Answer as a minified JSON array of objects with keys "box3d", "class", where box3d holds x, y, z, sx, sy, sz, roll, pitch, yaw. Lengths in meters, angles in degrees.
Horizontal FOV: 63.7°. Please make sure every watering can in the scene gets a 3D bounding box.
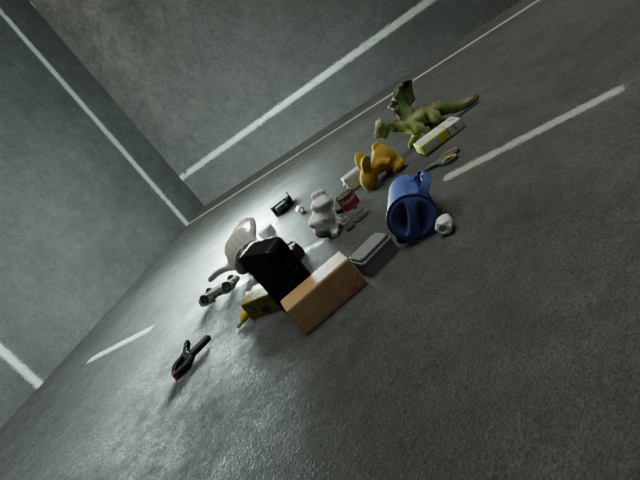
[{"box3d":[-0.343,0.070,2.114,0.345,0.103,0.228,-60,38,9],"class":"watering can"}]

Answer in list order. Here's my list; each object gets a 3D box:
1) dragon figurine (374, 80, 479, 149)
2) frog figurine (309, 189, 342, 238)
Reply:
[{"box3d":[0.382,-0.501,1.968,0.410,0.241,0.123,-39,12,2],"class":"dragon figurine"},{"box3d":[0.005,-0.090,1.791,0.121,0.158,0.140,-18,26,53],"class":"frog figurine"}]
